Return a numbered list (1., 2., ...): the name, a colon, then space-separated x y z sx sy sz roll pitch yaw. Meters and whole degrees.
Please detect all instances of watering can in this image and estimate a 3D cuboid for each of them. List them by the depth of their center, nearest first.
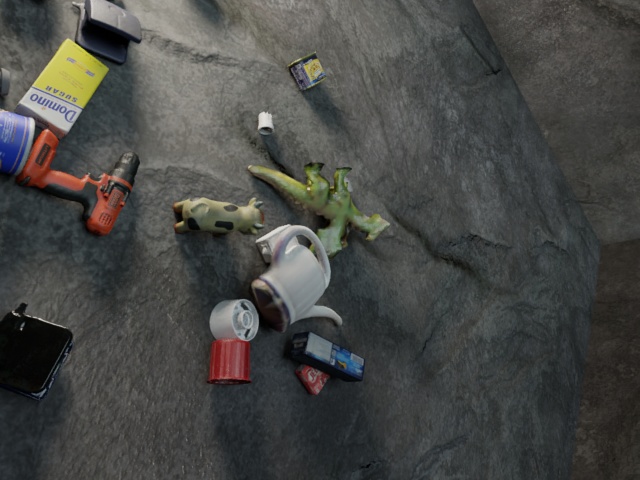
1. watering can: -0.046 0.134 1.230 0.228 0.104 0.341 -41 127 -33

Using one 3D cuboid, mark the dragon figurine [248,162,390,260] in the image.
1. dragon figurine: 0.004 -0.068 1.357 0.410 0.121 0.245 1 75 -27
